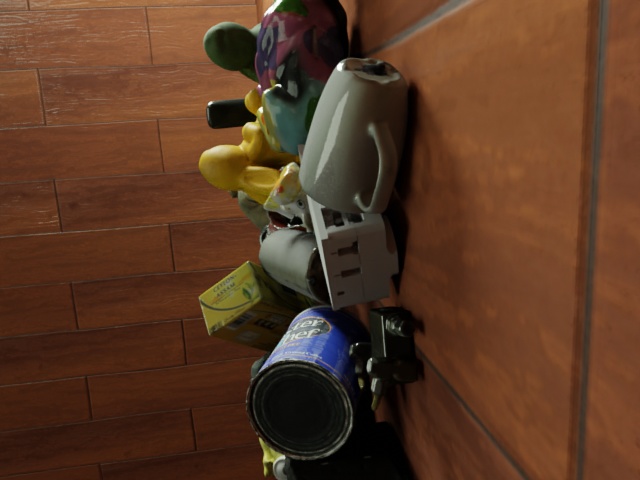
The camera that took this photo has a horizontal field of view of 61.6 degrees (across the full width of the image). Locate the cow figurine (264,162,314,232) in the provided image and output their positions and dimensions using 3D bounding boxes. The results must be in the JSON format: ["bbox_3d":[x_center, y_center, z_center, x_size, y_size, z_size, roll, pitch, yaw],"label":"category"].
[{"bbox_3d":[-0.015,-0.045,0.669,0.068,0.098,0.167,-57,1,4],"label":"cow figurine"}]

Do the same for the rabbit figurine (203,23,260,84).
[{"bbox_3d":[-0.086,-0.294,0.797,0.159,0.170,0.121,-146,52,-79],"label":"rabbit figurine"}]

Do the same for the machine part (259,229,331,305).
[{"bbox_3d":[-0.013,0.029,0.660,0.243,0.079,0.079,-171,75,-66],"label":"machine part"}]

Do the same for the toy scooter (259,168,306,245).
[{"bbox_3d":[-0.035,-0.055,0.883,0.135,0.075,0.183,15,95,48],"label":"toy scooter"}]

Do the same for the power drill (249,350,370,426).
[{"bbox_3d":[-0.016,0.221,0.709,0.207,0.086,0.232,-21,65,57],"label":"power drill"}]

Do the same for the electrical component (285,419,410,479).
[{"bbox_3d":[0.023,0.227,0.524,0.134,0.115,0.058,-131,39,-74],"label":"electrical component"}]

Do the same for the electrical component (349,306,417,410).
[{"bbox_3d":[0.055,0.099,0.469,0.102,0.045,0.078,-155,59,-81],"label":"electrical component"}]

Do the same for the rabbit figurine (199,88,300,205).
[{"bbox_3d":[-0.095,-0.125,0.822,0.162,0.173,0.122,60,172,12],"label":"rabbit figurine"}]

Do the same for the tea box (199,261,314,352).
[{"bbox_3d":[-0.078,0.103,0.773,0.169,0.098,0.068,34,-154,-54],"label":"tea box"}]

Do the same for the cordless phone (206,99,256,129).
[{"bbox_3d":[-0.105,-0.188,0.960,0.089,0.184,0.146,-116,22,-58],"label":"cordless phone"}]

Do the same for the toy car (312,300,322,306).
[{"bbox_3d":[-0.002,-0.002,0.794,0.073,0.056,0.201,-113,20,-87],"label":"toy car"}]

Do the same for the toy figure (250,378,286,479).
[{"bbox_3d":[-0.053,0.297,0.856,0.089,0.082,0.180,25,-143,-61],"label":"toy figure"}]

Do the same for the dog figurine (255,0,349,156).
[{"bbox_3d":[-0.012,-0.221,0.554,0.219,0.108,0.192,97,167,-45],"label":"dog figurine"}]

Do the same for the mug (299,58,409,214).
[{"bbox_3d":[0.031,-0.079,0.420,0.110,0.081,0.107,-106,21,-50],"label":"mug"}]

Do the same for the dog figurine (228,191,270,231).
[{"bbox_3d":[-0.083,-0.020,0.984,0.121,0.172,0.190,72,-162,-74],"label":"dog figurine"}]
